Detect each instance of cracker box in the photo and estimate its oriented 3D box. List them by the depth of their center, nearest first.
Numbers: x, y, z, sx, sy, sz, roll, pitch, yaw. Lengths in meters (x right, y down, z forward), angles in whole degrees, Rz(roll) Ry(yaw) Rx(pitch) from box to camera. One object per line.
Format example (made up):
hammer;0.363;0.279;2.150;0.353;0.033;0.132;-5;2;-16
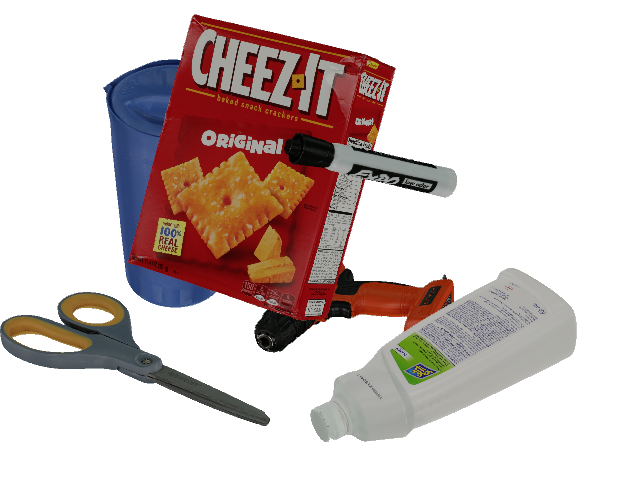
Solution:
cracker box;-0.051;-0.060;0.866;0.164;0.214;0.072;17;6;23

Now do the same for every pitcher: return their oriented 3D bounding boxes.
pitcher;-0.137;-0.046;1.080;0.144;0.243;0.149;-8;43;-16

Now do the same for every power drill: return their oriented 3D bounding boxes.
power drill;0.040;0.077;1.154;0.188;0.057;0.184;9;29;21

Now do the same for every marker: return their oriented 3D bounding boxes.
marker;0.032;-0.046;0.653;0.120;0.020;0.020;10;-5;-31

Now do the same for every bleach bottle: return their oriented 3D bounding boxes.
bleach bottle;0.100;0.108;0.936;0.250;0.068;0.103;-22;34;-24

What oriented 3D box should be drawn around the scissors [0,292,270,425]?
scissors;-0.115;0.074;0.716;0.202;0.016;0.096;11;27;13
